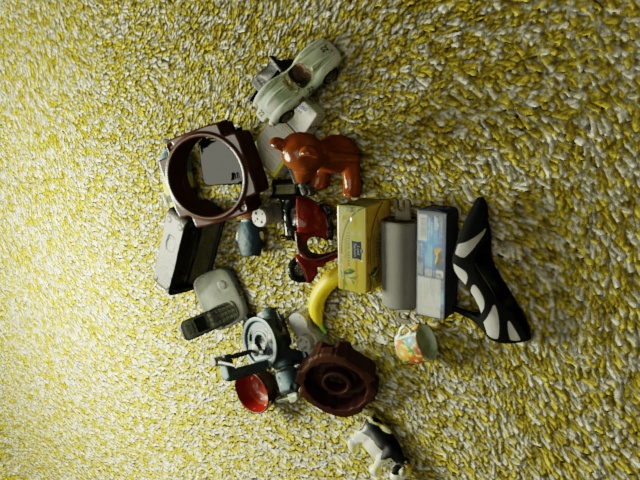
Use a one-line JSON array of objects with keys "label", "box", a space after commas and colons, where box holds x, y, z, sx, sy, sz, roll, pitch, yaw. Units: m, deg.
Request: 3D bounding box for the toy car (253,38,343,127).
[{"label": "toy car", "box": [-0.045, -0.305, 1.047, 0.202, 0.056, 0.073, -41, 75, 4]}]

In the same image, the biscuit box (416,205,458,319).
[{"label": "biscuit box", "box": [0.215, 0.039, 0.984, 0.059, 0.063, 0.202, 7, 105, 34]}]

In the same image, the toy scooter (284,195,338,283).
[{"label": "toy scooter", "box": [-0.002, -0.003, 1.113, 0.135, 0.075, 0.183, -4, 92, 9]}]

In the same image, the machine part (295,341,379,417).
[{"label": "machine part", "box": [0.038, 0.295, 1.145, 0.180, 0.056, 0.179, 7, 120, 11]}]

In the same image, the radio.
[{"label": "radio", "box": [-0.323, 0.019, 1.320, 0.073, 0.131, 0.229, 33, 118, 27]}]

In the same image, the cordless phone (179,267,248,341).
[{"label": "cordless phone", "box": [-0.275, 0.156, 1.289, 0.089, 0.184, 0.146, -27, 85, 42]}]

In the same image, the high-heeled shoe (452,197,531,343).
[{"label": "high-heeled shoe", "box": [0.305, 0.058, 0.916, 0.145, 0.086, 0.248, 16, 115, 29]}]

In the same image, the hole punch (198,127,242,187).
[{"label": "hole punch", "box": [-0.202, -0.183, 1.224, 0.116, 0.092, 0.142, -1, 100, 14]}]

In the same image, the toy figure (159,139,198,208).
[{"label": "toy figure", "box": [-0.350, -0.158, 1.329, 0.089, 0.082, 0.180, 11, 105, 35]}]

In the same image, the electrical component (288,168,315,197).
[{"label": "electrical component", "box": [-0.039, -0.135, 1.117, 0.021, 0.063, 0.094, -25, 84, 21]}]

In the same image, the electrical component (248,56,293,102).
[{"label": "electrical component", "box": [-0.101, -0.320, 1.112, 0.119, 0.075, 0.048, -47, 73, 30]}]

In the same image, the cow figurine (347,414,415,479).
[{"label": "cow figurine", "box": [0.145, 0.452, 1.138, 0.167, 0.068, 0.098, 42, 116, 19]}]

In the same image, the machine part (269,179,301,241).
[{"label": "machine part", "box": [-0.067, -0.067, 1.176, 0.084, 0.039, 0.138, -5, 97, 28]}]

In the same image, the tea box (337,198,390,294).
[{"label": "tea box", "box": [0.086, 0.008, 1.047, 0.068, 0.098, 0.169, 7, 107, 36]}]

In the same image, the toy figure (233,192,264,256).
[{"label": "toy figure", "box": [-0.165, -0.040, 1.239, 0.058, 0.064, 0.154, -163, 69, -72]}]

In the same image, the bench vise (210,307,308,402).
[{"label": "bench vise", "box": [-0.130, 0.265, 1.183, 0.129, 0.240, 0.223, -16, 82, 44]}]

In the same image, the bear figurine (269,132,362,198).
[{"label": "bear figurine", "box": [-0.004, -0.139, 1.013, 0.120, 0.196, 0.131, 16, 112, 28]}]

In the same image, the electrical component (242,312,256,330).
[{"label": "electrical component", "box": [-0.143, 0.220, 1.296, 0.078, 0.045, 0.102, -29, 85, 38]}]

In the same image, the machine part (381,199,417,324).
[{"label": "machine part", "box": [0.154, 0.042, 1.020, 0.079, 0.079, 0.243, 8, 107, 34]}]

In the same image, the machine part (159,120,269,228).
[{"label": "machine part", "box": [-0.226, -0.139, 1.146, 0.202, 0.087, 0.200, -15, 100, 20]}]
